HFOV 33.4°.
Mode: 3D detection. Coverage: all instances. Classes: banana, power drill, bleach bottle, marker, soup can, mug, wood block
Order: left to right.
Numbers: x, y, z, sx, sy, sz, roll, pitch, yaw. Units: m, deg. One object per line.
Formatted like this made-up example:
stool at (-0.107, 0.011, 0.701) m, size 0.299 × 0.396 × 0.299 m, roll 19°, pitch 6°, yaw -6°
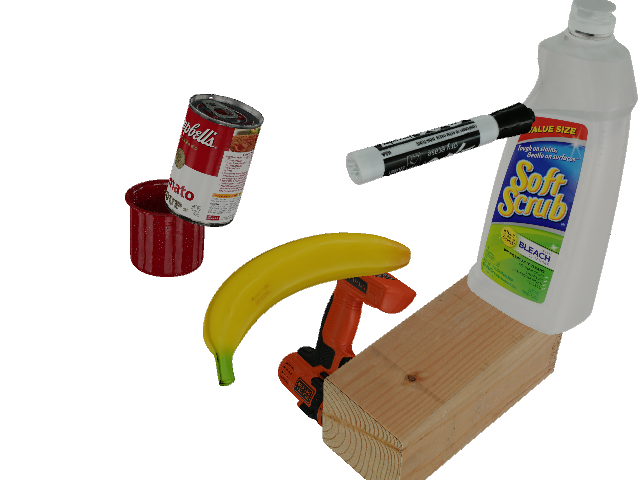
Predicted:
mug at (-0.177, -0.017, 1.186) m, size 0.093 × 0.081 × 0.117 m, roll -17°, pitch 34°, yaw -37°
soup can at (-0.097, -0.072, 0.961) m, size 0.068 × 0.102 × 0.068 m, roll 15°, pitch 25°, yaw -7°
banana at (-0.019, 0.035, 0.801) m, size 0.197 × 0.069 × 0.037 m, roll -32°, pitch -7°, yaw -30°
power drill at (0.037, 0.125, 1.196) m, size 0.057 × 0.188 × 0.185 m, roll 13°, pitch 16°, yaw -42°
marker at (0.072, -0.057, 0.616) m, size 0.121 × 0.020 × 0.020 m, roll -18°, pitch 6°, yaw -20°
wood block at (0.107, 0.115, 0.913) m, size 0.205 × 0.090 × 0.091 m, roll -32°, pitch 52°, yaw -29°
bleach bottle at (0.173, -0.057, 0.787) m, size 0.067 × 0.251 × 0.103 m, roll -24°, pitch 41°, yaw -34°
